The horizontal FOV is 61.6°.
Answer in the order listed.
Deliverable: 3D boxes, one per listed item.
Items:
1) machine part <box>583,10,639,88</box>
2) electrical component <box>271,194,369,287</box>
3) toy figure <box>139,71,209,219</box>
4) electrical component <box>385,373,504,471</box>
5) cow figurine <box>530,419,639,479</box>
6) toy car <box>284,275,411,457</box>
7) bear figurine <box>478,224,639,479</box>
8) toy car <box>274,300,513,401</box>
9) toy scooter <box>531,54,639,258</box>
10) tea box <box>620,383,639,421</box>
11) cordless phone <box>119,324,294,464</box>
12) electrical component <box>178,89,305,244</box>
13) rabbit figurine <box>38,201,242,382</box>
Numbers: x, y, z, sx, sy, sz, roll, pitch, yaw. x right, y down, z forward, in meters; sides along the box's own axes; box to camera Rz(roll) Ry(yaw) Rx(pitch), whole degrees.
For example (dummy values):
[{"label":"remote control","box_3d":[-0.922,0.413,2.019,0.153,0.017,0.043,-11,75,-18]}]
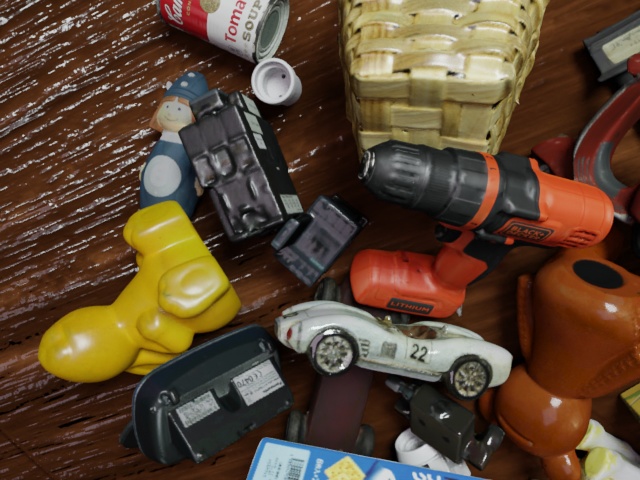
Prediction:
[{"label":"machine part","box_3d":[0.285,-0.127,0.451,0.084,0.039,0.139,-32,88,4]},{"label":"electrical component","box_3d":[-0.001,-0.001,0.477,0.048,0.119,0.075,40,99,4]},{"label":"toy figure","box_3d":[-0.138,-0.089,0.526,0.064,0.058,0.154,9,98,-20]},{"label":"electrical component","box_3d":[0.111,0.159,0.485,0.102,0.045,0.078,24,144,37]},{"label":"cow figurine","box_3d":[0.241,0.258,0.492,0.098,0.068,0.167,30,103,-3]},{"label":"toy car","box_3d":[0.024,0.129,0.522,0.089,0.053,0.202,12,99,-8]},{"label":"bear figurine","box_3d":[0.223,0.101,0.462,0.132,0.120,0.195,-19,127,-27]},{"label":"toy car","box_3d":[0.061,0.088,0.452,0.202,0.073,0.056,13,92,-12]},{"label":"toy scooter","box_3d":[0.250,-0.061,0.405,0.184,0.075,0.135,41,122,42]},{"label":"tea box","box_3d":[0.354,0.127,0.437,0.170,0.098,0.068,-35,90,11]},{"label":"cordless phone","box_3d":[-0.122,0.166,0.539,0.089,0.146,0.184,60,141,10]},{"label":"electrical component","box_3d":[-0.068,-0.067,0.484,0.058,0.115,0.134,-23,88,8]},{"label":"rabbit figurine","box_3d":[-0.169,0.067,0.500,0.173,0.162,0.122,-35,70,-17]}]
